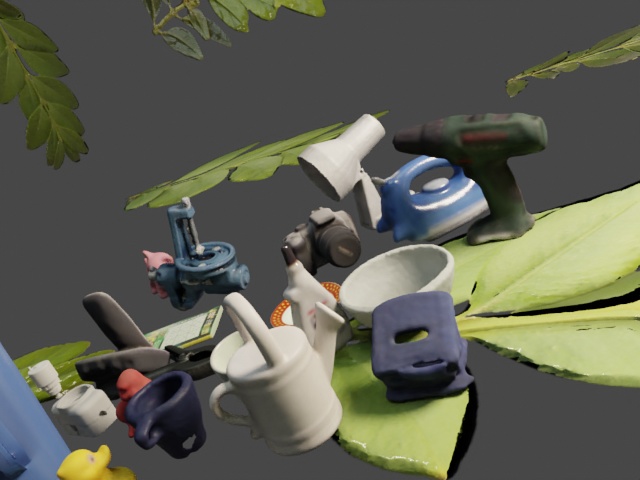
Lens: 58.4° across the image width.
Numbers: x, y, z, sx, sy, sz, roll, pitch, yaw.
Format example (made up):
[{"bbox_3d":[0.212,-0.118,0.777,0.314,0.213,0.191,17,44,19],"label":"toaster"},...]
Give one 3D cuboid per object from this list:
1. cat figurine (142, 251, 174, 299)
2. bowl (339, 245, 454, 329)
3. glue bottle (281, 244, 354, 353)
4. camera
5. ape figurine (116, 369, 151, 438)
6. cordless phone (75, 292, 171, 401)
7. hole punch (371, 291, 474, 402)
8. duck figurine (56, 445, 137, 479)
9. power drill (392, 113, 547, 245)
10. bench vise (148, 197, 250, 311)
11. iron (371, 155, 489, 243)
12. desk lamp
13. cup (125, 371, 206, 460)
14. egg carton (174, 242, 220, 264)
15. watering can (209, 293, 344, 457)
[{"bbox_3d":[-0.372,0.068,1.322,0.067,0.118,0.127,-36,23,-27],"label":"cat figurine"},{"bbox_3d":[0.114,0.078,0.799,0.167,0.075,0.167,-22,20,9],"label":"bowl"},{"bbox_3d":[-0.016,0.082,0.794,0.078,0.173,0.037,-35,23,-26],"label":"glue bottle"},{"bbox_3d":[0.010,0.004,1.068,0.143,0.101,0.136,-27,20,-8],"label":"camera"},{"bbox_3d":[-0.263,0.229,0.831,0.077,0.092,0.076,-7,26,39],"label":"ape figurine"},{"bbox_3d":[-0.350,0.168,0.947,0.147,0.185,0.094,-17,22,21],"label":"cordless phone"},{"bbox_3d":[0.115,0.122,0.665,0.108,0.091,0.101,-16,22,22],"label":"hole punch"},{"bbox_3d":[-0.283,0.298,0.690,0.077,0.086,0.105,-5,28,43],"label":"duck figurine"},{"bbox_3d":[0.247,-0.102,0.902,0.228,0.209,0.076,-12,24,31],"label":"power drill"},{"bbox_3d":[-0.270,0.033,1.143,0.207,0.220,0.121,-23,20,5],"label":"bench vise"},{"bbox_3d":[0.214,-0.099,1.030,0.258,0.142,0.118,-28,20,-10],"label":"iron"},{"bbox_3d":[0.082,-0.128,1.150,0.203,0.214,0.117,-30,21,-14],"label":"desk lamp"},{"bbox_3d":[-0.187,0.236,0.720,0.091,0.095,0.118,-20,21,13],"label":"cup"},{"bbox_3d":[-0.266,0.062,1.286,0.150,0.069,0.107,-18,21,19],"label":"egg carton"},{"bbox_3d":[-0.050,0.138,0.662,0.100,0.194,0.173,-2,30,47],"label":"watering can"}]
